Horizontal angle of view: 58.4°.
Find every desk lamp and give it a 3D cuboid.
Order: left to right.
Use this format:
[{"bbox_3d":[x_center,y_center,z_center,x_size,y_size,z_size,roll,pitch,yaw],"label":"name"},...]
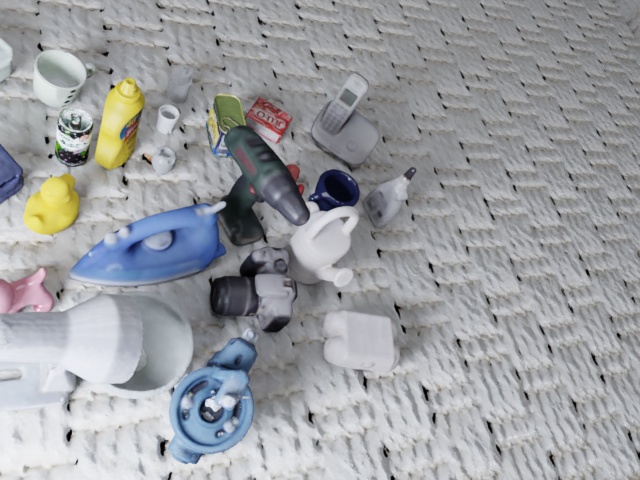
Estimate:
[{"bbox_3d":[-0.354,0.151,0.759,0.204,0.213,0.118,-1,62,-28],"label":"desk lamp"}]

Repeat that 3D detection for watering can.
[{"bbox_3d":[0.012,0.003,1.054,0.101,0.193,0.173,-33,79,-38],"label":"watering can"}]

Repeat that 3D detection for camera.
[{"bbox_3d":[-0.117,0.080,1.000,0.137,0.100,0.143,5,59,-25],"label":"camera"}]

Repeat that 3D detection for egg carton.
[{"bbox_3d":[0.076,0.188,1.055,0.151,0.069,0.107,10,57,-22],"label":"egg carton"}]

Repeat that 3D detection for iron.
[{"bbox_3d":[-0.274,-0.002,0.941,0.259,0.141,0.118,-17,70,-34],"label":"iron"}]

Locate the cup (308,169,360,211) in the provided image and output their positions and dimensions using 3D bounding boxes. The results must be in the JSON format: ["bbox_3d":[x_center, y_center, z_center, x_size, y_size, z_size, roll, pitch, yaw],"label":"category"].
[{"bbox_3d":[0.013,-0.080,1.169,0.118,0.094,0.091,-23,74,-36],"label":"cup"}]

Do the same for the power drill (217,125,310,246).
[{"bbox_3d":[-0.113,-0.080,1.031,0.076,0.208,0.229,-20,72,-35],"label":"power drill"}]

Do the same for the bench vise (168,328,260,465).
[{"bbox_3d":[-0.145,0.205,0.832,0.122,0.219,0.207,17,55,-18],"label":"bench vise"}]

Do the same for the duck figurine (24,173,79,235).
[{"bbox_3d":[-0.434,-0.065,0.931,0.077,0.086,0.105,31,52,-7],"label":"duck figurine"}]

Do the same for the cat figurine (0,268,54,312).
[{"bbox_3d":[-0.448,0.078,0.816,0.128,0.117,0.067,-30,78,-37],"label":"cat figurine"}]

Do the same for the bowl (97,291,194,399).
[{"bbox_3d":[-0.282,0.168,0.876,0.168,0.074,0.167,13,56,-20],"label":"bowl"}]

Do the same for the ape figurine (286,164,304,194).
[{"bbox_3d":[-0.066,-0.118,1.153,0.078,0.092,0.076,44,51,3],"label":"ape figurine"}]

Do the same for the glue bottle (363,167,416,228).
[{"bbox_3d":[0.153,-0.098,1.205,0.037,0.173,0.078,-12,67,-32],"label":"glue bottle"}]

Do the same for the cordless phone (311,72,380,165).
[{"bbox_3d":[0.077,-0.267,1.260,0.148,0.184,0.094,32,52,-6],"label":"cordless phone"}]

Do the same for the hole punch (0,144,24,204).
[{"bbox_3d":[-0.535,-0.109,0.902,0.101,0.091,0.109,38,51,-2],"label":"hole punch"}]
